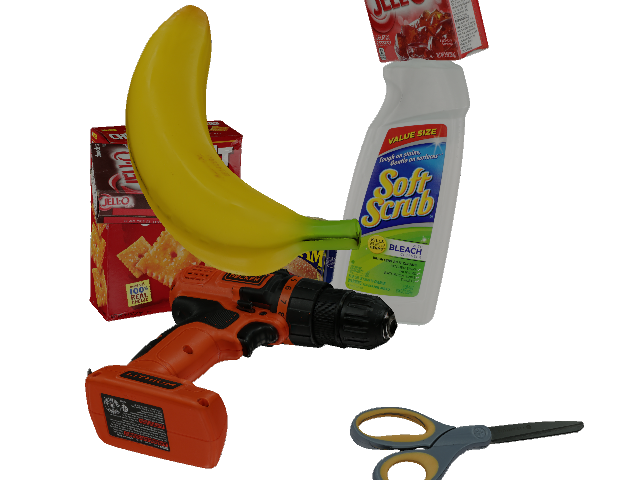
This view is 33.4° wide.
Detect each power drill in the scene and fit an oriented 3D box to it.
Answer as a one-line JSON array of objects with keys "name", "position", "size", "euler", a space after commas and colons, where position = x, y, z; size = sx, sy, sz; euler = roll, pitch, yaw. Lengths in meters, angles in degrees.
[{"name": "power drill", "position": [-0.059, 0.081, 0.752], "size": [0.185, 0.057, 0.187], "euler": [6, 27, 26]}]

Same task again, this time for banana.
[{"name": "banana", "position": [-0.052, -0.043, 0.480], "size": [0.069, 0.037, 0.198], "euler": [-18, 46, -17]}]

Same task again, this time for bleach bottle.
[{"name": "bleach bottle", "position": [0.069, -0.057, 0.919], "size": [0.102, 0.251, 0.068], "euler": [9, 16, 8]}]

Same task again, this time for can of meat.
[{"name": "can of meat", "position": [0.000, 0.029, 1.136], "size": [0.057, 0.084, 0.102], "euler": [-5, 20, -37]}]

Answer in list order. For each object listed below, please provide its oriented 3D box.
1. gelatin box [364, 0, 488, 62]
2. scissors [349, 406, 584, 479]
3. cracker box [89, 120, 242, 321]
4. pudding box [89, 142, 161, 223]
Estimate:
[{"name": "gelatin box", "position": [0.064, -0.156, 0.698], "size": [0.030, 0.073, 0.089], "euler": [-26, 21, -27]}, {"name": "scissors", "position": [0.124, 0.177, 0.879], "size": [0.201, 0.016, 0.096], "euler": [7, 42, -2]}, {"name": "cracker box", "position": [-0.179, -0.024, 1.234], "size": [0.163, 0.214, 0.072], "euler": [-7, 24, -30]}, {"name": "pudding box", "position": [-0.169, -0.054, 1.002], "size": [0.090, 0.039, 0.113], "euler": [1, 25, -17]}]
